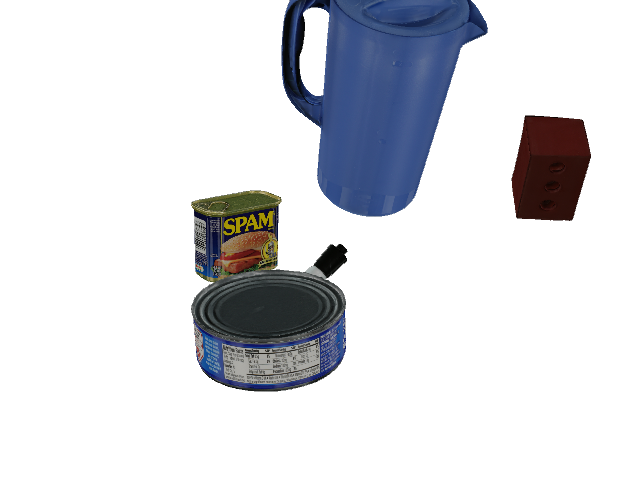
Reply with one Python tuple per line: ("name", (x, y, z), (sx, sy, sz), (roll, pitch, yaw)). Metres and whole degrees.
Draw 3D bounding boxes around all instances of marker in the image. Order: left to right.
("marker", (-0.022, 0.048, 0.846), (0.121, 0.020, 0.020), (-46, 12, -12))

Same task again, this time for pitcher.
("pitcher", (0.051, -0.145, 1.053), (0.144, 0.243, 0.149), (-25, 53, -30))

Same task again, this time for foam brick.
("foam brick", (0.201, -0.063, 0.937), (0.053, 0.051, 0.078), (3, -44, 1))

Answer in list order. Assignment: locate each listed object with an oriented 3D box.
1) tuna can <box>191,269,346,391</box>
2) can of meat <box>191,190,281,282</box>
("tuna can", (-0.028, 0.049, 0.596), (0.086, 0.034, 0.086), (-2, 24, 1))
("can of meat", (-0.095, -0.005, 1.208), (0.101, 0.084, 0.058), (-13, 23, -37))
